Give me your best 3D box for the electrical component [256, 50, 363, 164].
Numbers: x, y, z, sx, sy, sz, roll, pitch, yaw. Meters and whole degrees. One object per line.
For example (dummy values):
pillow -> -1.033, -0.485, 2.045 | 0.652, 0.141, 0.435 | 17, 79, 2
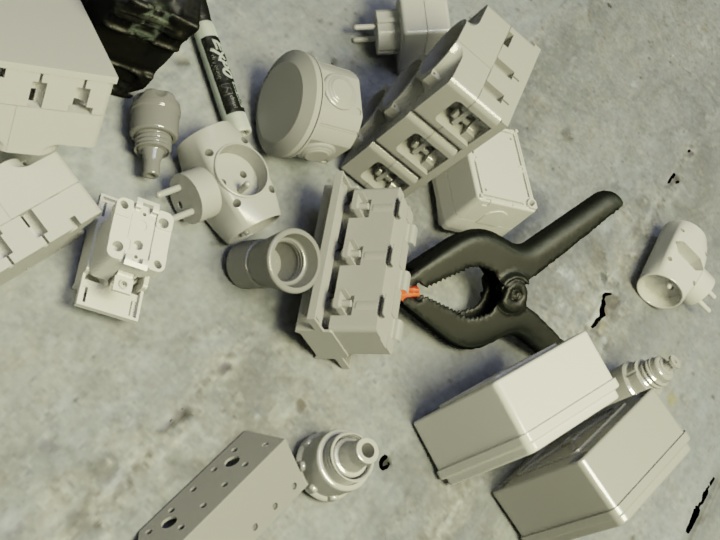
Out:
electrical component -> -0.039, -0.120, 0.803 | 0.051, 0.080, 0.080 | 9, 65, -37

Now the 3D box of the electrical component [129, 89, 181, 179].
electrical component -> -0.144, -0.093, 0.750 | 0.035, 0.035, 0.061 | 12, 66, -29

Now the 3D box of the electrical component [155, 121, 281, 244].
electrical component -> -0.106, -0.056, 0.752 | 0.079, 0.044, 0.077 | -27, 86, -39

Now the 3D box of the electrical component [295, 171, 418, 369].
electrical component -> 0.000, 0.000, 0.778 | 0.078, 0.063, 0.121 | 60, 35, -54

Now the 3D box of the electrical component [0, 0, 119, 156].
electrical component -> -0.255, -0.128, 0.644 | 0.186, 0.060, 0.105 | 3, 37, -32

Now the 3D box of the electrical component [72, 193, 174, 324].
electrical component -> -0.151, -0.012, 0.691 | 0.042, 0.064, 0.081 | 20, 60, -27

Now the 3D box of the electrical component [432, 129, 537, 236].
electrical component -> 0.096, -0.079, 0.891 | 0.062, 0.061, 0.096 | 9, 58, -32

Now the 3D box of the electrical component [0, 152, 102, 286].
electrical component -> -0.216, -0.030, 0.663 | 0.089, 0.050, 0.055 | -39, 94, -39

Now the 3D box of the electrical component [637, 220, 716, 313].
electrical component -> 0.301, 0.006, 0.998 | 0.079, 0.043, 0.077 | 43, 53, -11

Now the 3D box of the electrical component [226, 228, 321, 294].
electrical component -> -0.063, -0.005, 0.744 | 0.044, 0.065, 0.044 | 2, 86, -38

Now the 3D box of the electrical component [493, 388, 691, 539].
electrical component -> 0.174, 0.150, 0.809 | 0.109, 0.109, 0.056 | -33, 87, -39

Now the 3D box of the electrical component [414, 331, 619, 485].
electrical component -> 0.114, 0.101, 0.790 | 0.109, 0.109, 0.056 | -23, 81, -38

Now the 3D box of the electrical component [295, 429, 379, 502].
electrical component -> -0.011, 0.128, 0.724 | 0.048, 0.062, 0.048 | 14, 63, -29

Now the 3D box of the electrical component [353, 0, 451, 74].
electrical component -> 0.032, -0.199, 0.899 | 0.077, 0.065, 0.047 | -4, 70, -4

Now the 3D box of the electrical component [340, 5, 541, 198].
electrical component -> 0.055, -0.124, 0.822 | 0.062, 0.150, 0.089 | 37, 53, -16

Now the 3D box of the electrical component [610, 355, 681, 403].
electrical component -> 0.232, 0.094, 0.895 | 0.040, 0.078, 0.040 | 27, 43, -28
